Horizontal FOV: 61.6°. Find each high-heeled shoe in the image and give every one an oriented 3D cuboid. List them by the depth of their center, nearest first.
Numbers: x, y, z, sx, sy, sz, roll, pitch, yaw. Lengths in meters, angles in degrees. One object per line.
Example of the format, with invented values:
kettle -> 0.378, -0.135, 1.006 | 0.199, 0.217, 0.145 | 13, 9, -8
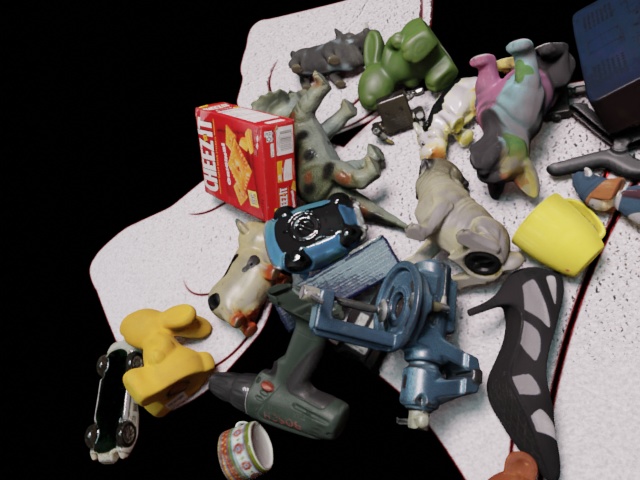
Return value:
high-heeled shoe -> 0.284, 0.156, 0.677 | 0.145, 0.086, 0.249 | -15, 71, -11

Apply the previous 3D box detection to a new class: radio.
radio -> 0.441, -0.268, 0.754 | 0.131, 0.073, 0.230 | -24, 40, 38

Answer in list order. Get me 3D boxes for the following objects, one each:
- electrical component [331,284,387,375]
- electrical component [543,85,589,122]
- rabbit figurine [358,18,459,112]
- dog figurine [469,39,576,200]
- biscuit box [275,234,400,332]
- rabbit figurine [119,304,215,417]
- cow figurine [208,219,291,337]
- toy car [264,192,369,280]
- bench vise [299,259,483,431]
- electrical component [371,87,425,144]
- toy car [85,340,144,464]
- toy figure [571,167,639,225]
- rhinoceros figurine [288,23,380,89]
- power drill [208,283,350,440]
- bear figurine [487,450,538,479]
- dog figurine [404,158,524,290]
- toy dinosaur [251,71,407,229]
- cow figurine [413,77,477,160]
electrical component -> 0.077, 0.127, 0.788 | 0.075, 0.047, 0.119 | 19, 74, 31
electrical component -> 0.369, -0.214, 0.844 | 0.094, 0.021, 0.063 | -4, 64, 23
rabbit figurine -> 0.129, -0.311, 0.954 | 0.170, 0.121, 0.159 | -36, 51, 23
dog figurine -> 0.296, -0.171, 0.794 | 0.109, 0.191, 0.219 | 6, 102, 56
biscuit box -> 0.027, 0.068, 0.826 | 0.203, 0.059, 0.063 | -30, 79, 8
rabbit figurine -> -0.260, 0.172, 0.875 | 0.162, 0.121, 0.173 | -41, 59, -9
cow figurine -> -0.117, 0.047, 0.903 | 0.127, 0.085, 0.195 | 28, 80, 27
toy car -> -0.002, -0.003, 0.853 | 0.162, 0.102, 0.109 | -21, 62, 4
bench vise -> 0.084, 0.117, 0.679 | 0.240, 0.129, 0.223 | 16, 79, -16
electrical component -> 0.136, -0.212, 0.927 | 0.102, 0.078, 0.045 | -12, 36, 13
toy car -> -0.341, 0.269, 0.907 | 0.074, 0.056, 0.202 | -9, 62, 14
toy figure -> 0.410, -0.055, 0.714 | 0.155, 0.064, 0.058 | 22, 53, 36
rhinoceros figurine -> 0.031, -0.358, 1.052 | 0.190, 0.073, 0.112 | -10, 50, 22
power drill -> -0.057, 0.171, 0.770 | 0.232, 0.086, 0.207 | 19, 99, 25
bear figurine -> 0.173, 0.331, 0.595 | 0.196, 0.132, 0.120 | -28, 82, 15
dog figurine -> 0.212, -0.039, 0.780 | 0.172, 0.121, 0.190 | 21, 53, 8
toy dinosaur -> -0.003, -0.137, 0.929 | 0.192, 0.131, 0.405 | -37, 61, 26
cow figurine -> 0.207, -0.197, 0.882 | 0.167, 0.068, 0.098 | -44, 50, -6
